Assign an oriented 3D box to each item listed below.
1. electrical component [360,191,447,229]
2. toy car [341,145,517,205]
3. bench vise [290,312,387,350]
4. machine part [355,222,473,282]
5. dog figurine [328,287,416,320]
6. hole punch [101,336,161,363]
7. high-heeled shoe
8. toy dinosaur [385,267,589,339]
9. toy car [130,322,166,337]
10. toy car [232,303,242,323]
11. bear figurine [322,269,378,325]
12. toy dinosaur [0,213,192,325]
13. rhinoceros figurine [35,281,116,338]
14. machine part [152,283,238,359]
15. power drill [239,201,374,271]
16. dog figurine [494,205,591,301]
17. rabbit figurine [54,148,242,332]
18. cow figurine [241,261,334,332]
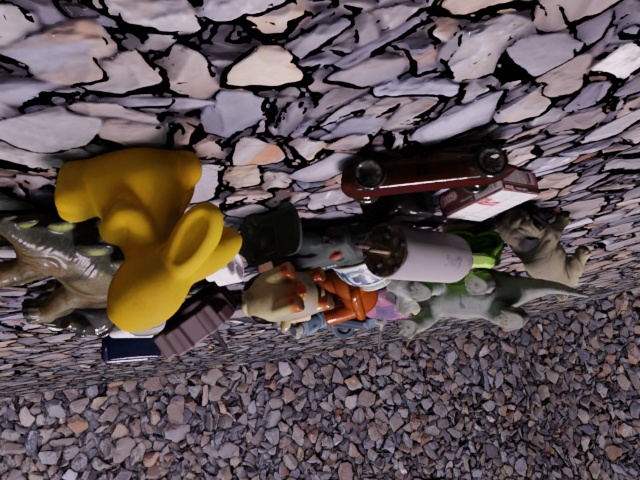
[{"bbox_3d":[0.124,-0.045,0.753,0.119,0.048,0.075,0,162,-30],"label":"electrical component"},{"bbox_3d":[0.124,-0.079,0.634,0.202,0.053,0.089,-7,169,3],"label":"toy car"},{"bbox_3d":[0.045,0.192,1.324,0.241,0.128,0.223,2,-178,39],"label":"bench vise"},{"bbox_3d":[0.143,0.021,0.765,0.243,0.079,0.079,9,155,-44],"label":"machine part"},{"bbox_3d":[0.116,0.120,1.196,0.219,0.108,0.191,2,156,-23],"label":"dog figurine"},{"bbox_3d":[-0.397,0.201,1.130,0.142,0.115,0.092,1,172,-28],"label":"hole punch"},{"bbox_3d":[-0.169,0.129,1.181,0.249,0.145,0.086,-34,-173,-23],"label":"high-heeled shoe"},{"bbox_3d":[0.278,0.099,0.995,0.405,0.131,0.192,-1,-167,30],"label":"toy dinosaur"},{"bbox_3d":[-0.313,0.119,0.947,0.109,0.103,0.161,-2,160,-23],"label":"toy car"},{"bbox_3d":[-0.150,0.177,1.311,0.074,0.056,0.201,-19,162,28],"label":"toy car"},{"bbox_3d":[0.045,0.093,1.045,0.132,0.120,0.195,-11,162,16],"label":"bear figurine"},{"bbox_3d":[-0.290,0.040,0.701,0.199,0.105,0.471,-11,165,-3],"label":"toy dinosaur"},{"bbox_3d":[-0.414,0.118,0.898,0.191,0.073,0.112,0,159,36],"label":"rhinoceros figurine"},{"bbox_3d":[-0.237,0.146,1.016,0.179,0.056,0.179,-31,-166,9],"label":"machine part"},{"bbox_3d":[-0.002,-0.002,0.791,0.232,0.086,0.207,-17,170,30],"label":"power drill"},{"bbox_3d":[0.385,0.027,0.951,0.121,0.172,0.190,-36,158,34],"label":"dog figurine"},{"bbox_3d":[-0.163,0.003,0.534,0.162,0.173,0.121,-7,160,5],"label":"rabbit figurine"},{"bbox_3d":[-0.050,0.088,0.795,0.127,0.085,0.195,-19,168,20],"label":"cow figurine"}]
